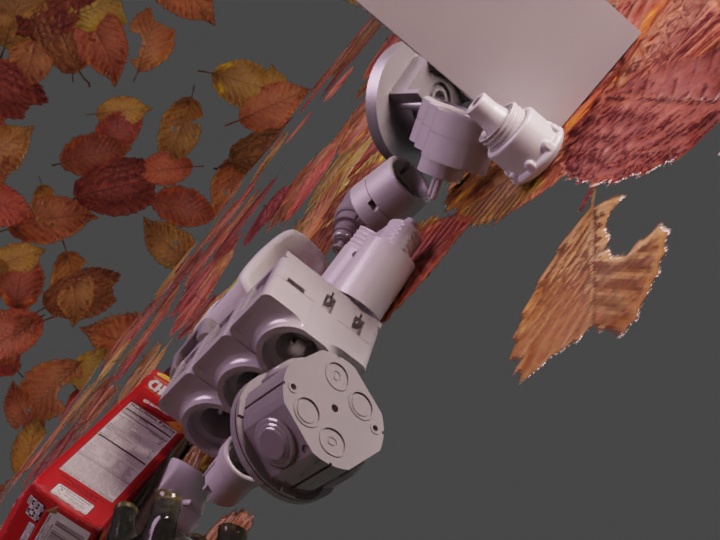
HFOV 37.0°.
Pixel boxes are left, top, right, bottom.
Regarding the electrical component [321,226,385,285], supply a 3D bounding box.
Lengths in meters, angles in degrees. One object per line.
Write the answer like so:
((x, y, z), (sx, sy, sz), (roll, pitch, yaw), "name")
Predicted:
((0.000, 0.000, 0.856), (0.081, 0.043, 0.043), (-53, 12, -7), "electrical component")

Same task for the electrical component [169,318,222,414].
((-0.107, 0.087, 0.886), (0.050, 0.089, 0.055), (-51, 12, 6), "electrical component")

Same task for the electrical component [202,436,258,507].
((-0.089, 0.145, 0.775), (0.046, 0.040, 0.040), (-49, 11, 39), "electrical component")

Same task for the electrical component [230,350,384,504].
((-0.030, 0.089, 0.620), (0.051, 0.080, 0.080), (-36, 19, 36), "electrical component")

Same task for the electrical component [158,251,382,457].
((-0.069, 0.073, 0.786), (0.150, 0.089, 0.061), (-44, 14, 33), "electrical component")

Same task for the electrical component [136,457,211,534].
((-0.148, 0.191, 0.848), (0.077, 0.043, 0.079), (-57, 13, -22), "electrical component")

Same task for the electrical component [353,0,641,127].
((0.082, -0.182, 0.737), (0.105, 0.186, 0.060), (-50, 12, 9), "electrical component")

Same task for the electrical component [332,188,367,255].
((-0.006, -0.045, 1.019), (0.040, 0.040, 0.078), (-38, 18, 48), "electrical component")

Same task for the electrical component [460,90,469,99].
((0.109, -0.155, 0.882), (0.047, 0.055, 0.055), (-46, 13, 10), "electrical component")

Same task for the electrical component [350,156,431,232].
((0.027, -0.064, 0.920), (0.047, 0.055, 0.055), (-40, 16, 30), "electrical component")

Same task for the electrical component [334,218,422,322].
((0.018, -0.005, 0.802), (0.081, 0.043, 0.043), (-56, 12, -16), "electrical component")

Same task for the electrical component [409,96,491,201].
((0.068, -0.092, 0.854), (0.138, 0.052, 0.073), (-104, 32, -75), "electrical component")

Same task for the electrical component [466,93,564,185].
((0.098, -0.090, 0.704), (0.048, 0.062, 0.048), (-49, 12, 14), "electrical component")
